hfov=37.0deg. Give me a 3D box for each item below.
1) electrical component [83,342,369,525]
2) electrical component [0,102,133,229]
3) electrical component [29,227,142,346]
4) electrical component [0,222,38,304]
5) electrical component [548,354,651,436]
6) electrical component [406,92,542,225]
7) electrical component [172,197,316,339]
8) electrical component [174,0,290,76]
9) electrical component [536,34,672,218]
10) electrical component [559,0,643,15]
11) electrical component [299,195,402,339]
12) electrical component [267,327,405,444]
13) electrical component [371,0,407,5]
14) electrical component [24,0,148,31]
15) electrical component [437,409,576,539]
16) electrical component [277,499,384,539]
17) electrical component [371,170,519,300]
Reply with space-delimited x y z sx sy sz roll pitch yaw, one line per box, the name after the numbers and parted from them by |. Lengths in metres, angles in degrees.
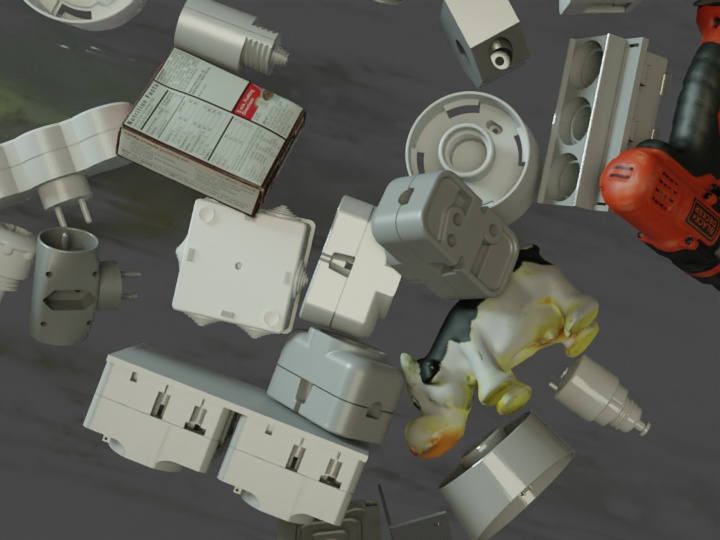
-0.091 0.117 0.768 0.186 0.105 0.060 21 91 1 | electrical component
-0.221 -0.066 0.795 0.138 0.052 0.073 -20 90 1 | electrical component
-0.201 0.012 0.796 0.079 0.043 0.077 0 117 -28 | electrical component
-0.267 -0.002 0.802 0.048 0.048 0.062 24 98 1 | electrical component
0.179 0.095 0.794 0.078 0.040 0.040 35 91 1 | electrical component
0.083 -0.081 0.795 0.099 0.064 0.099 -2 82 12 | electrical component
-0.086 -0.003 0.796 0.100 0.048 0.099 13 92 2 | electrical component
-0.091 -0.169 0.796 0.081 0.043 0.043 21 91 1 | electrical component
0.177 -0.101 0.777 0.063 0.079 0.121 11 91 -28 | electrical component
0.171 -0.235 0.736 0.062 0.150 0.089 -1 91 1 | electrical component
0.000 0.000 0.790 0.059 0.054 0.095 20 91 1 | electrical component
-0.016 0.079 0.771 0.054 0.095 0.059 19 91 -41 | electrical component
0.021 -0.225 0.796 0.040 0.040 0.046 14 85 1 | electrical component
-0.201 -0.224 0.788 0.099 0.064 0.099 0 91 1 | electrical component
0.106 0.148 0.770 0.099 0.099 0.064 -40 84 1 | electrical component
-0.019 0.219 0.761 0.078 0.113 0.057 -6 109 1 | electrical component
0.056 -0.022 0.745 0.095 0.059 0.053 41 62 -32 | electrical component
